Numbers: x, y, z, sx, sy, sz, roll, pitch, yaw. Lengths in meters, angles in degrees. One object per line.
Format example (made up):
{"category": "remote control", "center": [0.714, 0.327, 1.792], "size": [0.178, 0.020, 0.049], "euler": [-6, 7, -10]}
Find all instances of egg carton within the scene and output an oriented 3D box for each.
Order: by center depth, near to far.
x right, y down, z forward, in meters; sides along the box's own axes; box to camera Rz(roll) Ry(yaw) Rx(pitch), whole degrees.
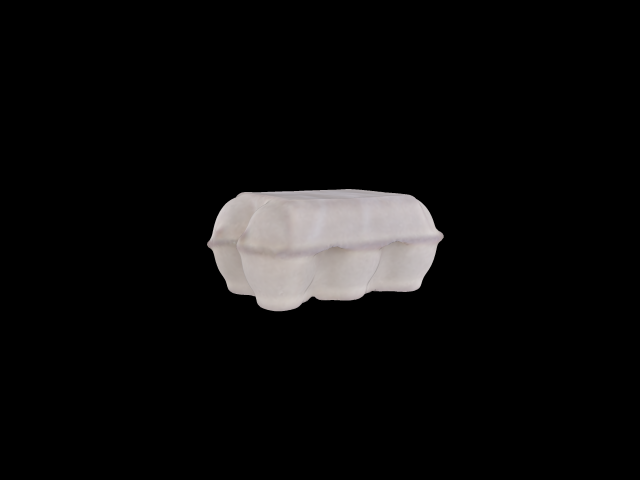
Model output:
{"category": "egg carton", "center": [0.004, 0.001, 0.400], "size": [0.151, 0.069, 0.107], "euler": [-5, 10, -32]}
